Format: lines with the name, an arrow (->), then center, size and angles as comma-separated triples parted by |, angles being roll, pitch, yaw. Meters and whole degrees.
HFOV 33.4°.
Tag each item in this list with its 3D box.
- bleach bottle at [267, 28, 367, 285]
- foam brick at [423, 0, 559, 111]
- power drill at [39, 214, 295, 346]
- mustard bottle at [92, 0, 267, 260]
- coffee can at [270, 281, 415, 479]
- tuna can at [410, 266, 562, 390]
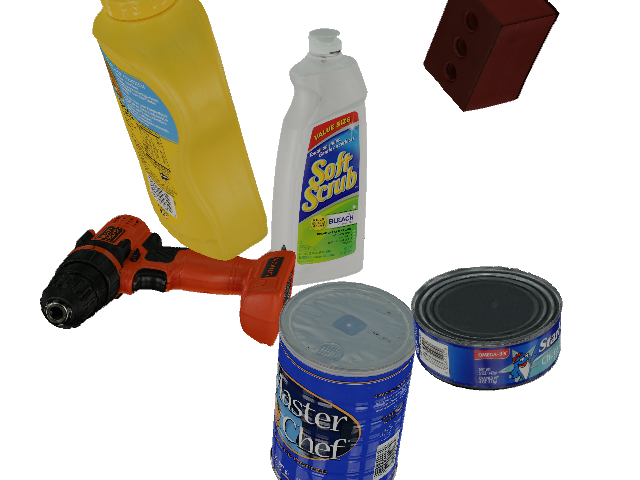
bleach bottle -> -0.004, -0.083, 1.057 | 0.102, 0.251, 0.068 | -10, 29, -19
foam brick -> 0.112, -0.134, 0.714 | 0.051, 0.053, 0.078 | -19, -32, -29
power drill -> -0.121, 0.036, 0.890 | 0.187, 0.057, 0.184 | 12, 23, 5
mustard bottle -> -0.083, -0.082, 0.598 | 0.058, 0.191, 0.096 | -31, 48, -18
coffee can -> 0.016, 0.117, 0.813 | 0.103, 0.140, 0.103 | 3, 35, -2
tuna can -> 0.096, 0.050, 0.618 | 0.086, 0.034, 0.086 | -5, 27, 2
